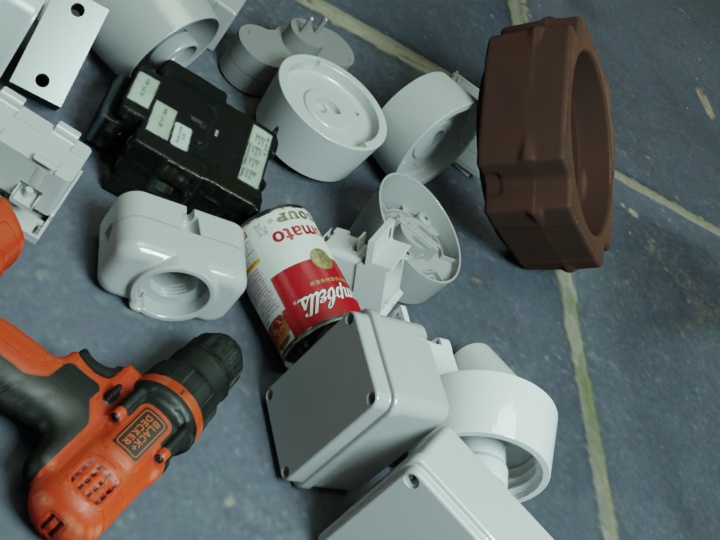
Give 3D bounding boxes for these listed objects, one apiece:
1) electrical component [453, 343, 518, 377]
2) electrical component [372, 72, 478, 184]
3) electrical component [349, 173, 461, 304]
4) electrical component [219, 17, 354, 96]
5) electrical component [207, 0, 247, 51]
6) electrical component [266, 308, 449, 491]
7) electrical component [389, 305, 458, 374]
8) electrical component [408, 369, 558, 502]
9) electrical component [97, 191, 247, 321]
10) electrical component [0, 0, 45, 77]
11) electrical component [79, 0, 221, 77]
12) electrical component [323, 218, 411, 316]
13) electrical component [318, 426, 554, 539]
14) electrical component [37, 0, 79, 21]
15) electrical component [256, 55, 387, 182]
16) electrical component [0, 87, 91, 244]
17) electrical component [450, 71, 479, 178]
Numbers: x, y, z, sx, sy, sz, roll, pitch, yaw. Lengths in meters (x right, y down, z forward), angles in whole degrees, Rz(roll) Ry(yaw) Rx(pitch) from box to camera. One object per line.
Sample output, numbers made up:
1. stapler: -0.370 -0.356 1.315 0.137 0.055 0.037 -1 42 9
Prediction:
1. electrical component: 0.110 0.106 0.839 0.079 0.044 0.077 58 -5 -37
2. electrical component: 0.054 -0.132 0.981 0.060 0.108 0.108 49 37 18
3. electrical component: 0.040 -0.024 0.892 0.099 0.064 0.099 25 40 -23
4. electrical component: -0.055 -0.201 0.972 0.138 0.073 0.052 -13 64 -48
5. electrical component: -0.144 -0.246 0.957 0.077 0.047 0.065 33 38 -13
6. electrical component: -0.005 0.086 0.702 0.057 0.113 0.078 15 45 -36
7. electrical component: 0.040 0.073 0.816 0.064 0.042 0.081 15 46 -35
8. electrical component: 0.084 0.126 0.754 0.108 0.108 0.060 28 45 -20
9. electrical component: -0.127 -0.005 0.729 0.095 0.053 0.059 19 43 -29
10. electrical component: -0.255 -0.182 0.741 0.056 0.109 0.108 30 38 -22
11. electrical component: -0.162 -0.189 0.845 0.064 0.099 0.099 53 37 3
12. electrical component: 0.000 0.000 0.826 0.064 0.081 0.042 18 33 15
13. electrical component: 0.048 0.173 0.670 0.108 0.108 0.056 47 34 5
14. electrical component: -0.224 -0.228 0.851 0.081 0.064 0.042 10 49 -36
15. electrical component: -0.038 -0.125 0.923 0.108 0.060 0.108 25 40 -23
16. electrical component: -0.242 -0.081 0.691 0.121 0.063 0.078 32 38 -14
17. electrical component: 0.110 -0.138 1.073 0.096 0.061 0.061 34 38 -12
